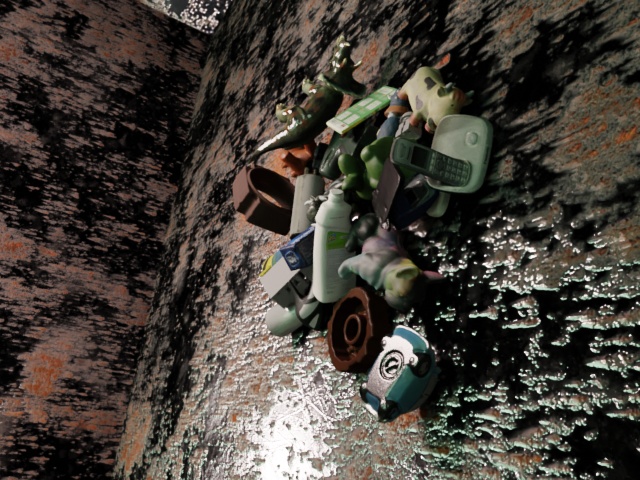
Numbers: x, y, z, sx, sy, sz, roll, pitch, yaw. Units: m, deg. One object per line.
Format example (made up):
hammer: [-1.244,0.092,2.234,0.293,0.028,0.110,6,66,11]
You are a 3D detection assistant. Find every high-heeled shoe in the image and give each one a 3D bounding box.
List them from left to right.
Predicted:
high-heeled shoe: [0.034,0.103,1.267,0.249,0.145,0.086,-36,0,15]

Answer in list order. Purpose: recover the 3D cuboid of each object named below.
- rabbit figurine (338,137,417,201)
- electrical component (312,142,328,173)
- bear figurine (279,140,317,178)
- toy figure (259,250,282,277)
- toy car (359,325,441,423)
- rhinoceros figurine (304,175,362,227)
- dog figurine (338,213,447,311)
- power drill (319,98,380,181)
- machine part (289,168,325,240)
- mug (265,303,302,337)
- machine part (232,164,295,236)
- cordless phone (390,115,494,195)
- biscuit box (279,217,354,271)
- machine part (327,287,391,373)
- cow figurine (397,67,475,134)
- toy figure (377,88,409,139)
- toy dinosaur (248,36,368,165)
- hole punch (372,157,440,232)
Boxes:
rabbit figurine: [0.120,-0.134,1.165,0.170,0.159,0.121,125,142,-59]
electrical component: [0.009,-0.224,1.456,0.119,0.048,0.074,108,178,-82]
bear figurine: [-0.069,-0.260,1.598,0.120,0.131,0.196,-41,35,-1]
toy figure: [-0.104,0.067,1.508,0.180,0.082,0.089,-44,19,54]
toy car: [0.147,0.236,0.913,0.161,0.103,0.109,-62,30,-4]
rhinoceros figurine: [0.028,-0.094,1.236,0.112,0.073,0.190,-10,21,26]
dog figurine: [0.147,0.036,1.040,0.219,0.108,0.191,3,74,57]
power drill: [0.088,-0.251,1.343,0.232,0.086,0.207,-62,32,2]
machine part: [-0.030,-0.075,1.343,0.079,0.079,0.243,-33,46,51]
mug: [-0.077,0.186,1.396,0.107,0.080,0.109,-30,42,38]
machine part: [-0.147,-0.120,1.564,0.087,0.201,0.201,-52,33,30]
cordless phone: [0.209,-0.166,0.955,0.089,0.184,0.146,-4,71,66]
biscuit box: [-0.003,-0.004,1.245,0.059,0.062,0.203,-18,14,46]
machine part: [0.080,0.189,1.120,0.179,0.056,0.179,-38,44,48]
cow figurine: [0.236,-0.286,1.092,0.127,0.085,0.195,-58,29,38]
toy figure: [0.169,-0.271,1.228,0.057,0.064,0.154,61,-134,-76]
toy dinosaur: [-0.024,-0.325,1.401,0.404,0.131,0.192,-52,26,3]
hole punch: [0.161,-0.085,1.039,0.142,0.092,0.115,-107,32,-54]
